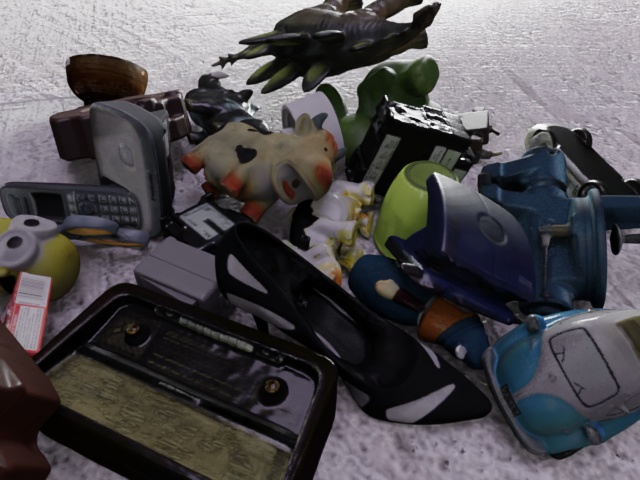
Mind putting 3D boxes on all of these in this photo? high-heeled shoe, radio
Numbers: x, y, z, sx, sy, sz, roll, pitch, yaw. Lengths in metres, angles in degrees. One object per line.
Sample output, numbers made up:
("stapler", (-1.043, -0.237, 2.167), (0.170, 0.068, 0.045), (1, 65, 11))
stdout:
("high-heeled shoe", (0.029, 0.065, 0.445), (0.249, 0.145, 0.086), (15, 45, 15))
("radio", (-0.105, 0.125, 0.426), (0.230, 0.073, 0.131), (18, 45, 17))

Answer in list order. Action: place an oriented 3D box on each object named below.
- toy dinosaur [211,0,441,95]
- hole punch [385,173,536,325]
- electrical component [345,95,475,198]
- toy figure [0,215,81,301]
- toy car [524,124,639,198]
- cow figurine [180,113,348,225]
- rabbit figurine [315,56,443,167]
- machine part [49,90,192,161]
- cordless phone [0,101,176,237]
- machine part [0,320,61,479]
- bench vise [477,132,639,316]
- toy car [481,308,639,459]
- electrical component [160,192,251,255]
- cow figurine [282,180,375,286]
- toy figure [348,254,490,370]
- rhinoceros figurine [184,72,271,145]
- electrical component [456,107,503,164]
("toy dinosaur", (-0.012, -0.279, 0.757), (0.198, 0.105, 0.472), (-29, 24, -23))
("hole punch", (0.136, 0.008, 0.493), (0.142, 0.092, 0.116), (27, 16, -20))
("electrical component", (0.111, -0.096, 0.634), (0.134, 0.114, 0.058), (13, 42, -19))
("toy figure", (-0.327, 0.014, 0.533), (0.180, 0.089, 0.082), (2, 66, 13))
("toy car", (0.338, -0.086, 0.689), (0.073, 0.056, 0.202), (-4, 44, -16))
("cow figurine", (-0.057, -0.086, 0.599), (0.195, 0.085, 0.127), (26, 71, 46))
("rabbit figurine", (0.066, -0.167, 0.721), (0.159, 0.121, 0.170), (22, 58, 26))
("machine part", (-0.256, -0.150, 0.690), (0.179, 0.056, 0.179), (-9, 22, 3))
("cordless phone", (-0.254, -0.077, 0.582), (0.184, 0.146, 0.089), (-1, 36, -8))
("machine part", (-0.291, 0.134, 0.349), (0.201, 0.087, 0.201), (35, 77, 26))
("bench vise", (0.289, -0.021, 0.553), (0.241, 0.128, 0.224), (-1, 48, 22))
("toy car", (0.225, 0.102, 0.431), (0.162, 0.103, 0.109), (-12, 65, -17))
("electrical component", (-0.108, 0.003, 0.577), (0.119, 0.047, 0.075), (33, 51, 28))
("cow figurine", (-0.002, -0.003, 0.573), (0.098, 0.068, 0.167), (9, 40, 16))
("toy figure", (0.096, 0.065, 0.507), (0.155, 0.057, 0.064), (30, 28, 30))
("rhinoceros figurine", (-0.130, -0.173, 0.747), (0.112, 0.073, 0.190), (-23, 49, -23))
("electrical component", (0.214, -0.147, 0.757), (0.078, 0.045, 0.102), (-8, 39, 17))
